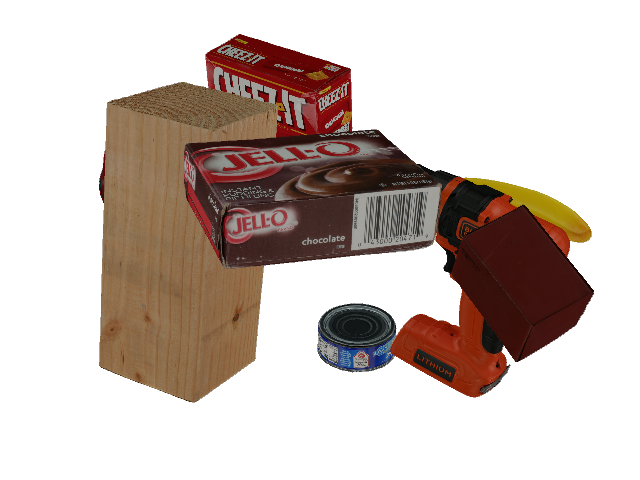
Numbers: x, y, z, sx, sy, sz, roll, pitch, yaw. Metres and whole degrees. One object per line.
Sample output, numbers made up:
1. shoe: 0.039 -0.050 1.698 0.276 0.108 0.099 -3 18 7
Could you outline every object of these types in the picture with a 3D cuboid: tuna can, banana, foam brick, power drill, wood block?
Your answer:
1. tuna can: 0.039 0.103 1.151 0.086 0.034 0.086 0 29 0
2. banana: 0.187 -0.033 1.107 0.198 0.037 0.069 11 39 22
3. foam brick: 0.130 0.027 0.695 0.051 0.078 0.053 -25 -26 -17
4. power drill: 0.113 0.032 0.934 0.185 0.188 0.057 29 41 27
5. wood block: -0.098 -0.001 0.781 0.090 0.206 0.090 17 24 24

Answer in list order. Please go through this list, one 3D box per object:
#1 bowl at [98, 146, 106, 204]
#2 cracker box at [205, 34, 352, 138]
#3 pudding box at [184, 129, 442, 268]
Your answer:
1. bowl: -0.137 -0.088 0.981 0.162 0.162 0.055 0 -41 18
2. cracker box: -0.047 -0.112 1.238 0.164 0.214 0.072 23 43 30
3. pudding box: -0.007 -0.024 0.547 0.113 0.039 0.090 -4 26 -18
